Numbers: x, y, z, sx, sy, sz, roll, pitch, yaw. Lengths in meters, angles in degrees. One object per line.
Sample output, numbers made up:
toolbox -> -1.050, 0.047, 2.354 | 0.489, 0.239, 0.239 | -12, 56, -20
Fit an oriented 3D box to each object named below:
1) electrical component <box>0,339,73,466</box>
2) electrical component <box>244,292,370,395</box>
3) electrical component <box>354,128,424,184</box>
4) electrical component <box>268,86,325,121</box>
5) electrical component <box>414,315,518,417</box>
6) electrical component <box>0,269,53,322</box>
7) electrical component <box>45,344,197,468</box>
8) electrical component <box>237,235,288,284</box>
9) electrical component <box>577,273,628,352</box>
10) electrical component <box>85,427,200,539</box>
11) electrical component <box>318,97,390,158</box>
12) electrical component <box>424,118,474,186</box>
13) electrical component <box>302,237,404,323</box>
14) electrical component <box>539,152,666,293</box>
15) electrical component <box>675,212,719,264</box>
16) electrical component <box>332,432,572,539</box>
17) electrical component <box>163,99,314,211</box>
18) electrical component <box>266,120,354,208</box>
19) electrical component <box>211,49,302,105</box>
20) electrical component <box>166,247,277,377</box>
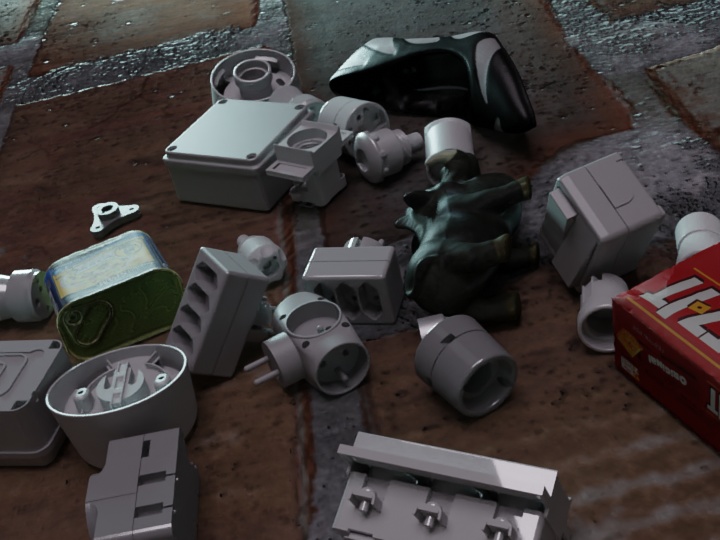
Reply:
electrical component -> -0.268, 0.097, 0.784 | 0.113, 0.057, 0.078 | -2, 37, 15
electrical component -> -0.045, 0.059, 0.775 | 0.079, 0.044, 0.077 | -26, 37, -16
electrical component -> 0.028, -0.110, 0.987 | 0.062, 0.048, 0.048 | -21, 35, -23
electrical component -> -0.061, -0.157, 1.081 | 0.045, 0.045, 0.055 | -30, 39, -23
electrical component -> 0.072, 0.065, 0.721 | 0.055, 0.055, 0.047 | -27, 41, -19
electrical component -> -0.292, 0.022, 0.907 | 0.055, 0.045, 0.045 | -4, 36, 12
electrical component -> -0.165, 0.090, 0.754 | 0.099, 0.064, 0.099 | -9, 36, 6
electrical component -> -0.086, -0.013, 0.898 | 0.035, 0.035, 0.061 | -26, 34, -17
electrical component -> 0.172, 0.029, 0.752 | 0.040, 0.040, 0.046 | -4, 31, 13
electrical component -> -0.136, 0.150, 0.674 | 0.056, 0.050, 0.089 | -11, 35, 2
electrical component -> -0.008, -0.137, 1.029 | 0.055, 0.055, 0.047 | -33, 36, -26
electrical component -> 0.081, -0.111, 0.971 | 0.043, 0.043, 0.081 | -8, 35, 7
electrical component -> 0.000, 0.000, 0.839 | 0.066, 0.047, 0.076 | -1, 38, 18
electrical component -> 0.171, -0.029, 0.791 | 0.061, 0.096, 0.061 | -23, 65, -14
electrical component -> 0.250, -0.013, 0.784 | 0.044, 0.044, 0.065 | -3, 32, 14
electrical component -> 0.051, 0.140, 0.613 | 0.121, 0.078, 0.063 | 7, 62, 26
electrical component -> -0.110, -0.111, 1.022 | 0.109, 0.056, 0.108 | 8, 41, 28
electrical component -> -0.042, -0.095, 0.972 | 0.042, 0.063, 0.081 | 15, 44, 32
electrical component -> -0.111, -0.188, 1.144 | 0.099, 0.064, 0.099 | -3, 48, 3
electrical component -> -0.092, 0.034, 0.808 | 0.076, 0.083, 0.047 | 11, 18, -38
